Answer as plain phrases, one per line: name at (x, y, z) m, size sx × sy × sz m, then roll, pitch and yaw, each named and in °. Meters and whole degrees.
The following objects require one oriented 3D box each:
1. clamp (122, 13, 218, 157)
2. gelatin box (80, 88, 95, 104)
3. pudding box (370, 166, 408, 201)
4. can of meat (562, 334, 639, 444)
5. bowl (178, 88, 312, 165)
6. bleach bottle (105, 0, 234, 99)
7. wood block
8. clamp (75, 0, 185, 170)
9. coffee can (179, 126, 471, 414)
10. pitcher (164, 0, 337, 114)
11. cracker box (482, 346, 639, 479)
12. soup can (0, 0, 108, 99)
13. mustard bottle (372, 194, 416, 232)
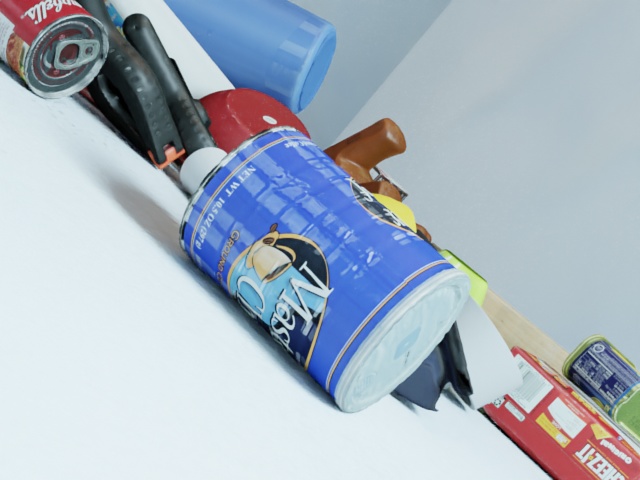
clamp at (-0.116, -0.107, 0.922) m, size 0.171 × 0.039 × 0.120 m, roll 65°, pitch 6°, yaw 3°
gelatin box at (-0.175, -0.125, 0.945) m, size 0.073 × 0.030 × 0.089 m, roll 40°, pitch 8°, yaw -11°
pudding box at (0.045, -0.039, 1.313) m, size 0.039 × 0.113 × 0.090 m, roll 46°, pitch 9°, yaw 28°
can of meat at (0.303, 0.153, 1.065) m, size 0.102 × 0.057 × 0.084 m, roll 38°, pitch 8°, yaw -38°
bowl at (-0.061, -0.093, 1.005) m, size 0.162 × 0.055 × 0.162 m, roll 27°, pitch 32°, yaw -18°
bleach bottle at (-0.183, -0.218, 1.067) m, size 0.250 × 0.068 × 0.103 m, roll 53°, pitch -19°, yaw -24°
wood block at (0.190, 0.107, 1.246) m, size 0.206 × 0.090 × 0.091 m, roll 38°, pitch 5°, yaw -17°
clamp at (-0.180, -0.150, 0.849) m, size 0.165 × 0.036 × 0.210 m, roll 0°, pitch -55°, yaw 60°
coffee can at (0.002, 0.016, 0.620) m, size 0.140 × 0.103 × 0.102 m, roll 42°, pitch 6°, yaw 22°
pitcher at (-0.113, -0.223, 1.171) m, size 0.243 × 0.145 × 0.149 m, roll 26°, pitch -22°, yaw 8°
cracker box at (0.250, 0.193, 1.062) m, size 0.164 × 0.072 × 0.213 m, roll 44°, pitch 5°, yaw 22°
soup can at (-0.209, -0.157, 0.769) m, size 0.102 × 0.068 × 0.068 m, roll 42°, pitch 6°, yaw 27°
mustard bottle at (0.013, -0.005, 0.748) m, size 0.096 × 0.058 × 0.192 m, roll -3°, pitch 5°, yaw -20°
